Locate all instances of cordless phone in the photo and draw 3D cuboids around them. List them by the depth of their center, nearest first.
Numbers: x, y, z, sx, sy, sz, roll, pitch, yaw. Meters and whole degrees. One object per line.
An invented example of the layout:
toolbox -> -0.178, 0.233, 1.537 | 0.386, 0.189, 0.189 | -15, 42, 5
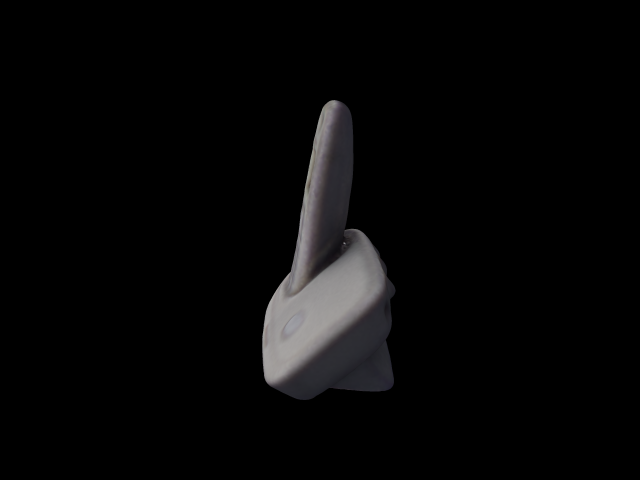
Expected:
cordless phone -> 0.004, 0.001, 0.400 | 0.094, 0.185, 0.147 | -3, 19, -7
